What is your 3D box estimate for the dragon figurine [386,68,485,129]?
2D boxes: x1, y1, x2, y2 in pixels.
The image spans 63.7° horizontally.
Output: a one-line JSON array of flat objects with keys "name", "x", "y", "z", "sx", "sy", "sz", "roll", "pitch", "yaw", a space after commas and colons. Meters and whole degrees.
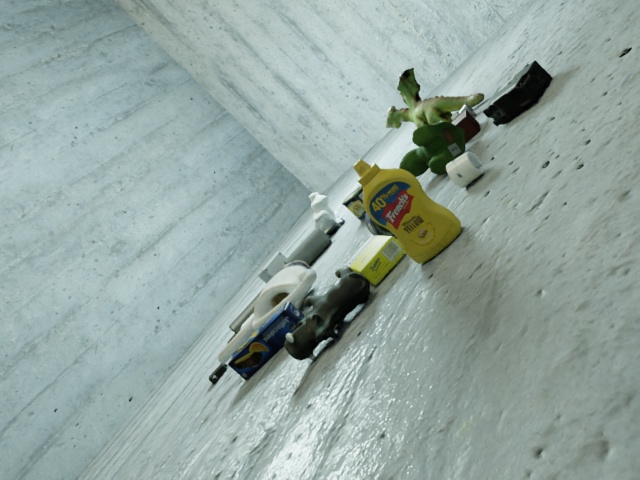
[{"name": "dragon figurine", "x": 0.339, "y": -0.449, "z": 1.672, "sx": 0.124, "sy": 0.242, "sz": 0.404, "roll": -43, "pitch": 2, "yaw": -28}]

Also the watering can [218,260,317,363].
[{"name": "watering can", "x": -0.129, "y": 0.177, "z": 1.363, "sx": 0.343, "sy": 0.103, "sz": 0.228, "roll": -41, "pitch": 7, "yaw": 21}]

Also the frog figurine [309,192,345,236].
[{"name": "frog figurine", "x": 0.006, "y": -0.098, "z": 1.942, "sx": 0.121, "sy": 0.159, "sz": 0.139, "roll": -46, "pitch": 6, "yaw": 20}]
